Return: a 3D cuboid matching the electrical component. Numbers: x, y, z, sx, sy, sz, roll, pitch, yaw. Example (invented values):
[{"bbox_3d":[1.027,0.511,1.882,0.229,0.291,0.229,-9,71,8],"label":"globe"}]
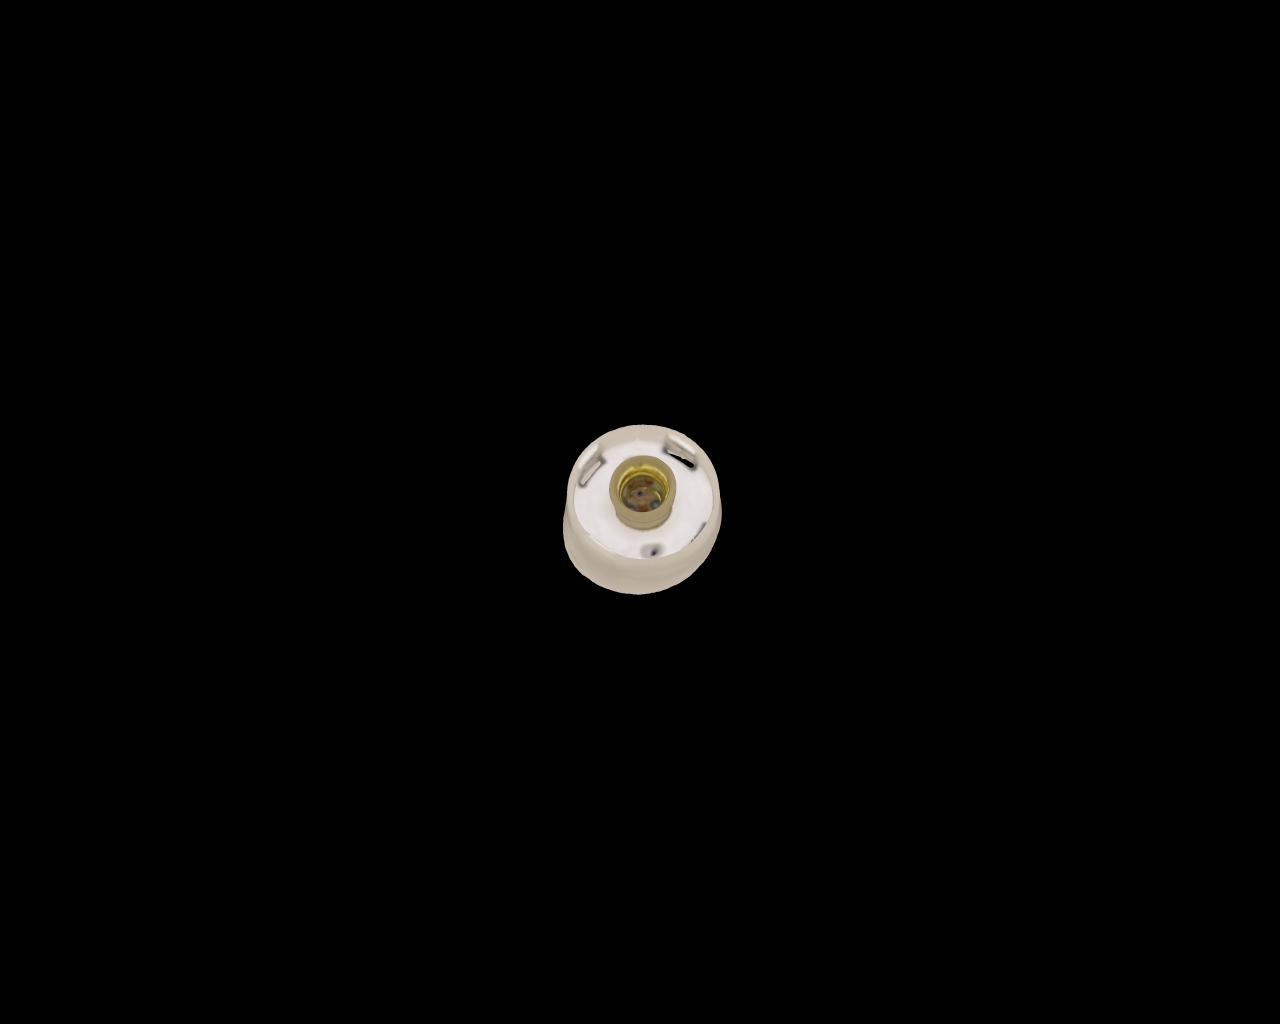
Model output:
[{"bbox_3d":[0.001,-0.003,0.650,0.099,0.099,0.064,0,-25,0],"label":"electrical component"}]
